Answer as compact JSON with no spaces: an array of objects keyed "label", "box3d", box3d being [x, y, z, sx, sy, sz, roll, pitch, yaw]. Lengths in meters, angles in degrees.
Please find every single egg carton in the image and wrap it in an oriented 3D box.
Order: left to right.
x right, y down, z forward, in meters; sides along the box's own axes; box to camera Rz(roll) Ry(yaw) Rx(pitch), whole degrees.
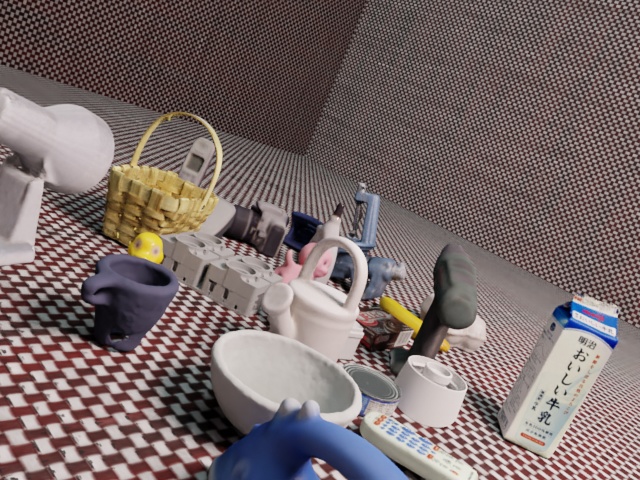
[{"label":"egg carton","box3d":[0.269,0.168,1.177,0.107,0.069,0.150,18,13,-21]}]

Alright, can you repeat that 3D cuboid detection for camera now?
[{"label":"camera","box3d":[-0.146,-0.043,1.252,0.137,0.101,0.143,18,13,-19]}]

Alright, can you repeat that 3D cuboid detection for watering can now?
[{"label":"watering can","box3d":[-0.004,0.088,0.731,0.100,0.194,0.173,26,13,15]}]

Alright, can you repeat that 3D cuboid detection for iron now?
[{"label":"iron","box3d":[0.005,0.197,0.414,0.119,0.141,0.257,10,18,-45]}]

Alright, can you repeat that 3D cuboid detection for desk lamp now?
[{"label":"desk lamp","box3d":[-0.382,-0.082,0.729,0.117,0.213,0.204,26,13,15]}]

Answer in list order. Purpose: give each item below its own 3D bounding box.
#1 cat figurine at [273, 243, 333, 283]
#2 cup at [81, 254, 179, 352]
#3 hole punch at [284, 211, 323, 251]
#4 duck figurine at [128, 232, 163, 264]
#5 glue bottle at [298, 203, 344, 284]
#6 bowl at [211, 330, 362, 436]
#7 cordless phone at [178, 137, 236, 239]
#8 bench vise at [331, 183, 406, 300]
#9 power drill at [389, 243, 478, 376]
[{"label":"cat figurine","box3d":[-0.027,0.045,1.052,0.067,0.118,0.128,32,15,37]},{"label":"cup","box3d":[-0.221,0.076,0.629,0.091,0.095,0.118,28,13,21]},{"label":"hole punch","box3d":[-0.025,-0.018,1.385,0.108,0.091,0.101,27,13,17]},{"label":"duck figurine","box3d":[-0.246,0.029,0.800,0.077,0.086,0.104,21,12,-10]},{"label":"glue bottle","box3d":[0.011,0.004,1.162,0.037,0.173,0.077,10,17,-45]},{"label":"bowl","box3d":[-0.045,0.167,0.604,0.167,0.075,0.167,22,12,-5]},{"label":"cordless phone","box3d":[-0.230,-0.101,1.146,0.147,0.185,0.094,25,13,12]},{"label":"bench vise","box3d":[0.100,0.003,1.217,0.207,0.220,0.122,24,12,7]},{"label":"power drill","box3d":[0.185,0.118,0.912,0.075,0.208,0.229,23,12,0]}]
